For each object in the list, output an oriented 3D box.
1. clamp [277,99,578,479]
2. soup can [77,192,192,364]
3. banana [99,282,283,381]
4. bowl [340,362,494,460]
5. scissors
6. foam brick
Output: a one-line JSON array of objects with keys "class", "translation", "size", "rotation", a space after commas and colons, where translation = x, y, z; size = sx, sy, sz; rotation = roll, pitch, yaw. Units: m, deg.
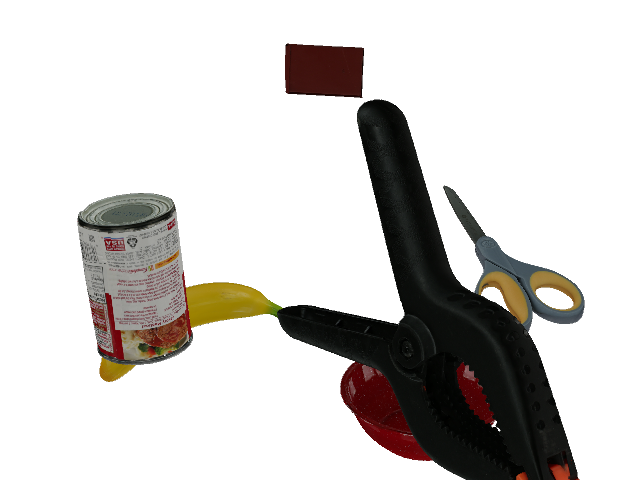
[{"class": "clamp", "translation": [0.056, 0.040, 0.536], "size": [0.036, 0.165, 0.210], "rotation": [-12, 42, -35]}, {"class": "soup can", "translation": [-0.128, 0.026, 0.740], "size": [0.068, 0.102, 0.068], "rotation": [-4, 21, 1]}, {"class": "banana", "translation": [-0.131, 0.080, 0.992], "size": [0.198, 0.069, 0.037], "rotation": [-19, 23, 14]}, {"class": "bowl", "translation": [0.100, 0.163, 1.028], "size": [0.162, 0.055, 0.162], "rotation": [-1, 25, 0]}, {"class": "scissors", "translation": [0.159, 0.012, 0.890], "size": [0.096, 0.016, 0.201], "rotation": [1, 37, -1]}, {"class": "foam brick", "translation": [0.003, -0.175, 1.101], "size": [0.078, 0.051, 0.053], "rotation": [2, 10, -6]}]
